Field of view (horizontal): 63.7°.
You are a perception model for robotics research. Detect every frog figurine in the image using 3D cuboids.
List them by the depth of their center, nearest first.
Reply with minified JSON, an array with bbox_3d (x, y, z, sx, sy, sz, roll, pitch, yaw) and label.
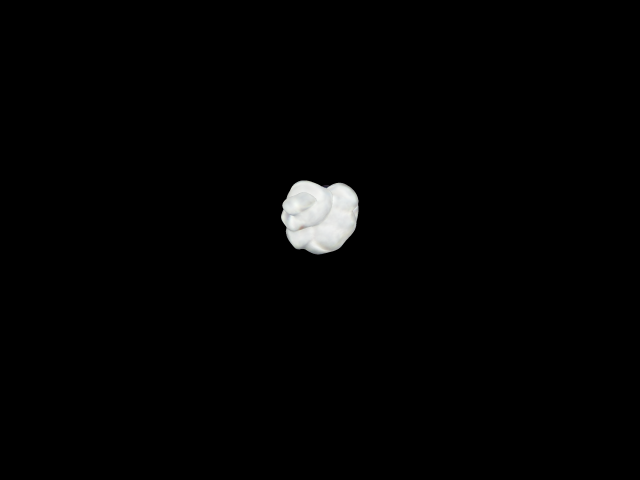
[{"bbox_3d":[0.003,-0.043,0.850,0.138,0.123,0.158,-32,-6,-4],"label":"frog figurine"}]
